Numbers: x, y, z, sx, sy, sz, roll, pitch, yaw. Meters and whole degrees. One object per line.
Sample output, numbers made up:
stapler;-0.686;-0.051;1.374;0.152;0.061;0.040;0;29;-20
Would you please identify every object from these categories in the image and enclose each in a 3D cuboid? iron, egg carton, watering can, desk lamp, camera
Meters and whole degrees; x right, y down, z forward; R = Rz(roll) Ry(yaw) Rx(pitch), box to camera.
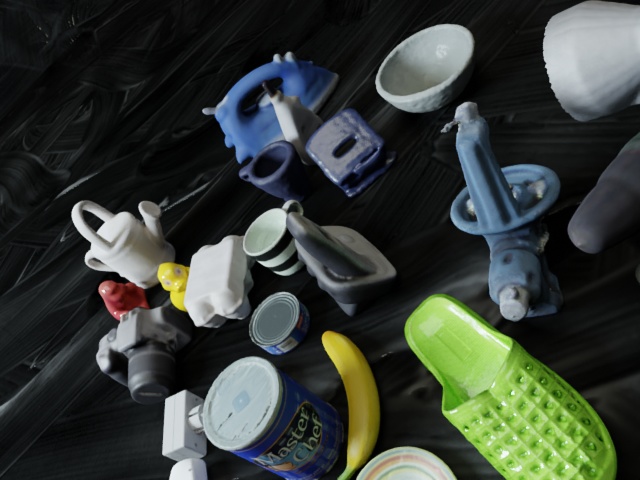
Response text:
iron;-0.093;-0.273;1.086;0.258;0.142;0.118;-42;42;1
egg carton;-0.156;0.065;0.912;0.107;0.070;0.150;-21;46;23
watering can;-0.356;-0.007;1.030;0.173;0.195;0.100;-45;42;-3
desk lamp;0.360;-0.164;0.595;0.202;0.214;0.118;4;59;39
camera;-0.278;0.184;0.884;0.143;0.101;0.136;-31;43;14

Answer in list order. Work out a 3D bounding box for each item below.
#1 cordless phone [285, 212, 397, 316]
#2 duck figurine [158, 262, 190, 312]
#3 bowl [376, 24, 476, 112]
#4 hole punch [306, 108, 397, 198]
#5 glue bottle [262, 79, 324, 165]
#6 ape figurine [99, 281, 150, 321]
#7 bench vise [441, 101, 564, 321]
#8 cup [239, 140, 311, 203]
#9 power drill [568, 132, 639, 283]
cordless phone;0.007;0.003;0.751;0.094;0.186;0.147;-44;42;-1
duck figurine;-0.235;0.067;0.958;0.077;0.086;0.104;-49;42;-6
bowl;0.178;-0.261;0.919;0.167;0.075;0.167;-20;46;23
hole punch;0.048;-0.140;0.907;0.108;0.091;0.100;-41;42;2
glue bottle;-0.045;-0.207;0.972;0.037;0.174;0.078;4;60;40
ape figurine;-0.350;0.105;1.011;0.076;0.092;0.078;-7;53;34
bench vise;0.201;-0.030;0.602;0.121;0.220;0.207;-28;44;16
cup;-0.069;-0.101;0.963;0.117;0.095;0.091;-12;50;30
power drill;0.324;-0.030;0.517;0.230;0.209;0.075;-48;42;-6
